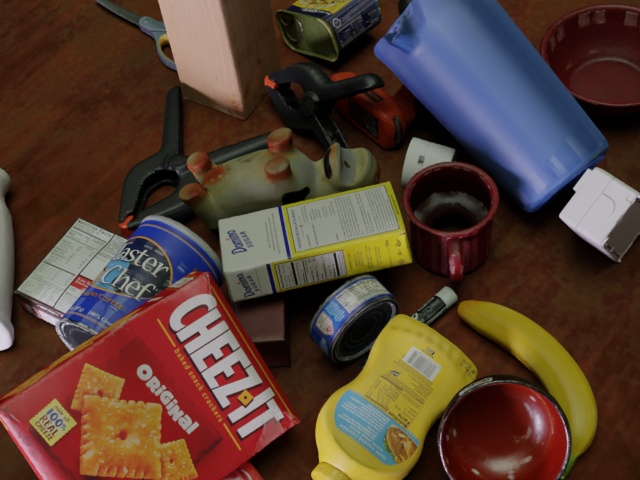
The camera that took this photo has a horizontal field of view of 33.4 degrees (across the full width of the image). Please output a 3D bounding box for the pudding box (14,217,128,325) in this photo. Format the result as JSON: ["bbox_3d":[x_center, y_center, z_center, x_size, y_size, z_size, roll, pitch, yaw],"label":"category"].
[{"bbox_3d":[-0.244,0.039,1.103,0.090,0.039,0.113,22,57,23],"label":"pudding box"}]

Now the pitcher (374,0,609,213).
[{"bbox_3d":[0.185,-0.153,1.102,0.149,0.145,0.243,-38,81,-7],"label":"pitcher"}]

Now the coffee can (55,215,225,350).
[{"bbox_3d":[-0.172,0.060,1.036,0.103,0.103,0.140,24,60,23],"label":"coffee can"}]

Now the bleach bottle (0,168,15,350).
[{"bbox_3d":[-0.365,0.001,1.133,0.102,0.068,0.251,-6,51,2],"label":"bleach bottle"}]

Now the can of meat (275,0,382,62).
[{"bbox_3d":[0.012,-0.264,1.272,0.083,0.057,0.102,-40,40,-23],"label":"can of meat"}]

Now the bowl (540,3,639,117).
[{"bbox_3d":[0.324,-0.189,1.185,0.162,0.055,0.162,-4,53,5],"label":"bowl"}]

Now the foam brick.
[{"bbox_3d":[-0.056,0.080,1.038,0.051,0.053,0.078,-5,54,4],"label":"foam brick"}]

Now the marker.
[{"bbox_3d":[0.085,0.088,1.033,0.121,0.020,0.020,-38,58,-19],"label":"marker"}]

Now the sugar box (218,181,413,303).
[{"bbox_3d":[-0.007,0.001,1.028,0.176,0.048,0.093,-14,35,2],"label":"sugar box"}]

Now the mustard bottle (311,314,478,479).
[{"bbox_3d":[0.053,0.163,0.955,0.096,0.058,0.191,37,65,9],"label":"mustard bottle"}]

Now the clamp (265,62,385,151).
[{"bbox_3d":[0.000,-0.139,1.183,0.039,0.120,0.172,0,18,-42],"label":"clamp"}]

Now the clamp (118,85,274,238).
[{"bbox_3d":[-0.159,-0.085,1.184,0.165,0.036,0.209,31,63,27],"label":"clamp"}]

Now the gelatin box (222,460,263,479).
[{"bbox_3d":[-0.067,0.247,0.928,0.073,0.030,0.089,-32,56,-16],"label":"gelatin box"}]

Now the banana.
[{"bbox_3d":[0.200,0.120,0.983,0.069,0.037,0.198,-22,54,-10],"label":"banana"}]

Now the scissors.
[{"bbox_3d":[-0.197,-0.277,1.346,0.096,0.016,0.202,-32,56,-18],"label":"scissors"}]

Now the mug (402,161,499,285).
[{"bbox_3d":[0.132,-0.008,1.059,0.093,0.081,0.117,-6,53,3],"label":"mug"}]

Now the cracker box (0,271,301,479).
[{"bbox_3d":[-0.149,0.150,0.932,0.213,0.072,0.164,-33,98,-16],"label":"cracker box"}]

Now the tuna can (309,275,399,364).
[{"bbox_3d":[0.033,0.076,1.008,0.086,0.086,0.034,-34,59,-17],"label":"tuna can"}]

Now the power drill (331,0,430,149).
[{"bbox_3d":[0.105,-0.199,1.220,0.187,0.057,0.185,-35,57,-18],"label":"power drill"}]

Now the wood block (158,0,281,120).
[{"bbox_3d":[-0.112,-0.246,1.191,0.091,0.206,0.090,22,59,21],"label":"wood block"}]
